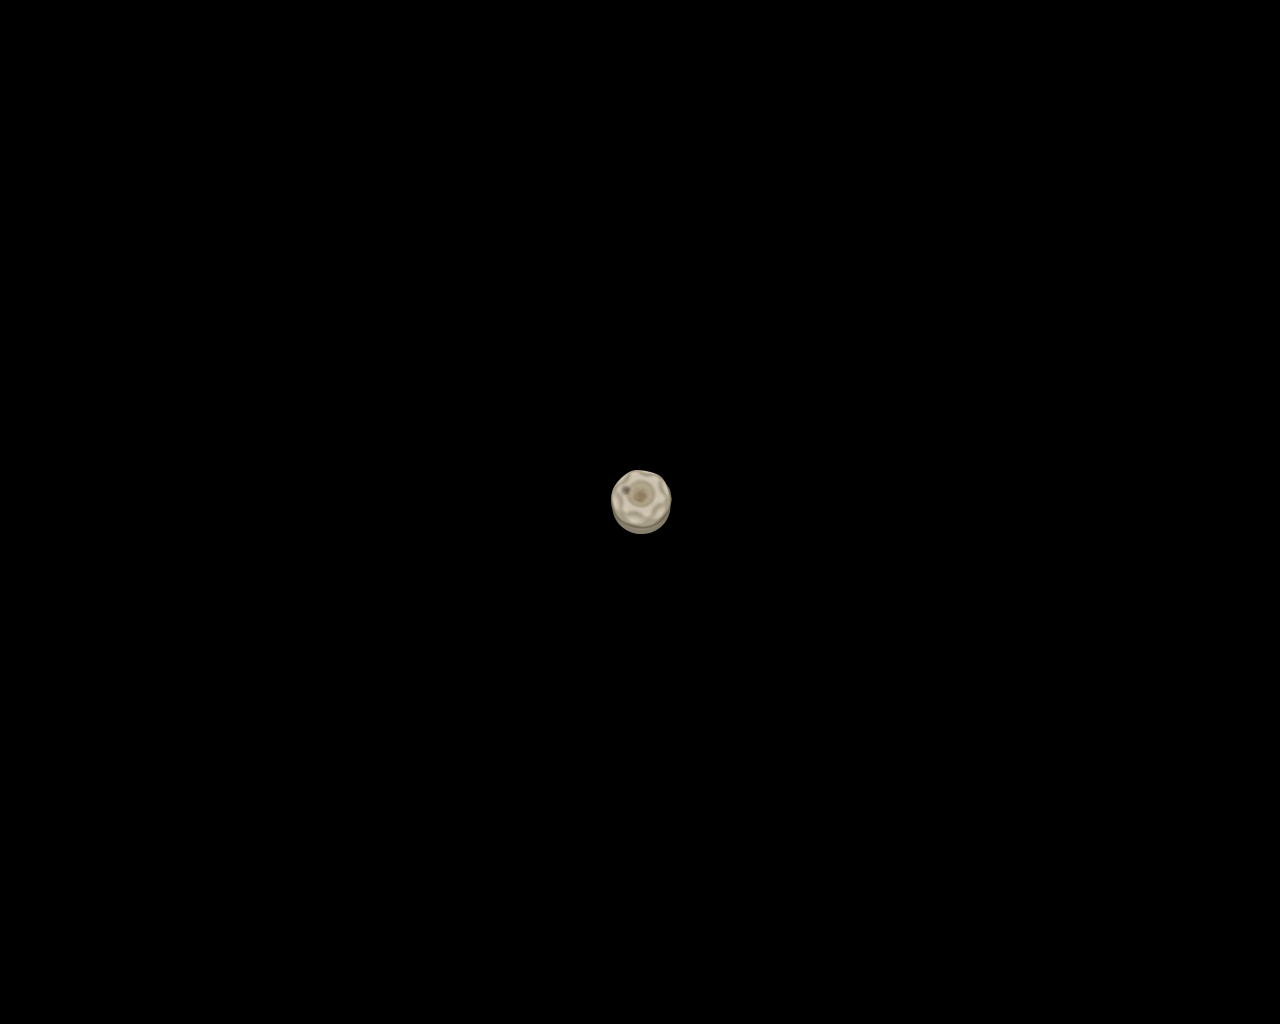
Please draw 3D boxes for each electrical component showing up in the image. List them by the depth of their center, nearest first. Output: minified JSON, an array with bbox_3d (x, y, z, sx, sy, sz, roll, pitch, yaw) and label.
[{"bbox_3d":[0.001,-0.003,0.650,0.035,0.035,0.061,0,-15,0],"label":"electrical component"}]
